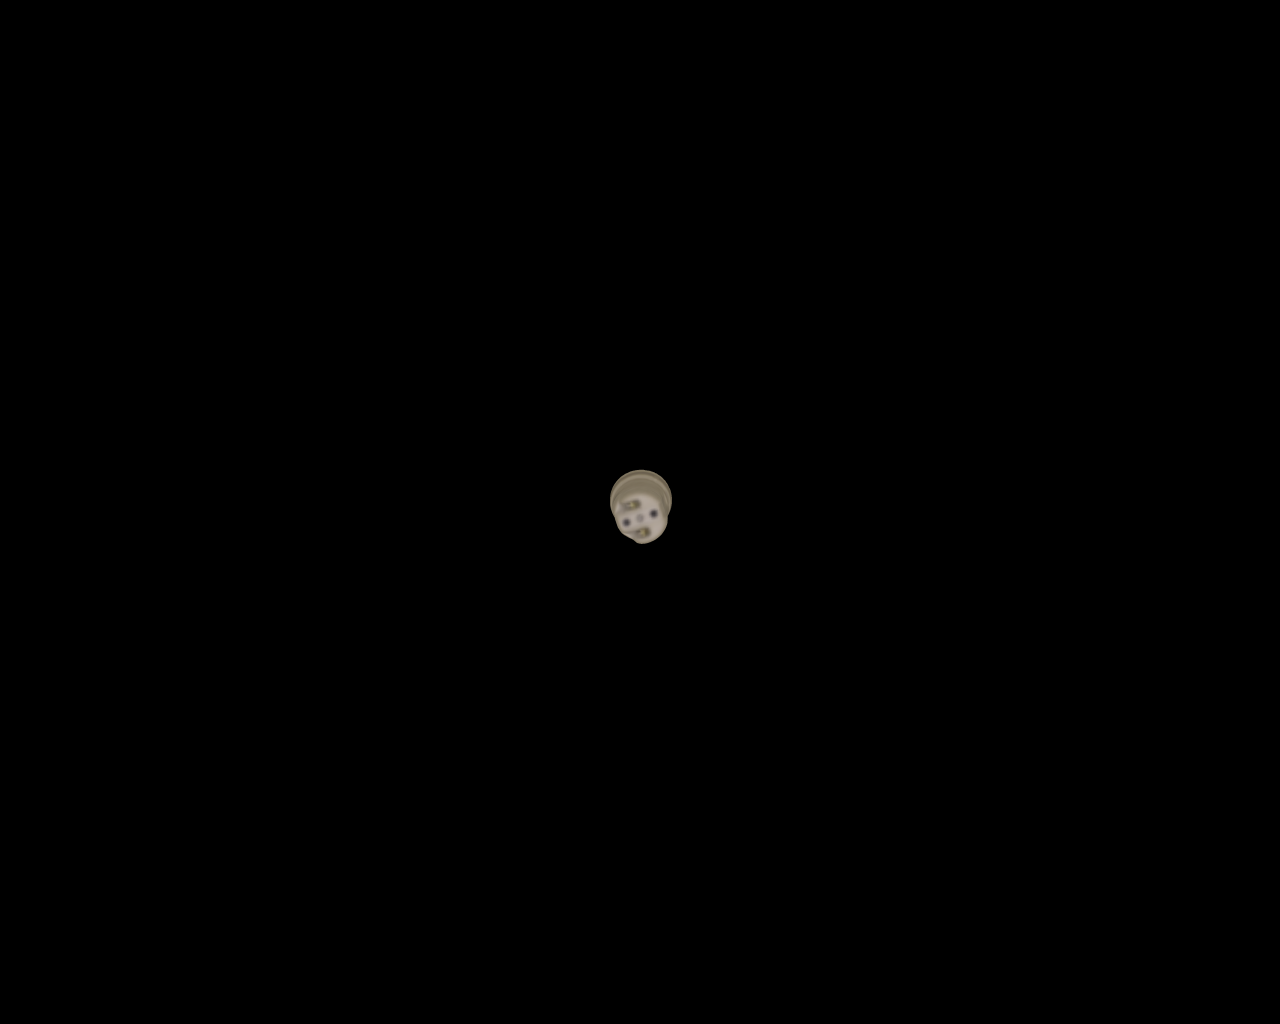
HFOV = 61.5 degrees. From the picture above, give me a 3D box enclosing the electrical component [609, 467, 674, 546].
[{"bbox_3d":[0.001,-0.003,0.650,0.040,0.040,0.046,0,16,0],"label":"electrical component"}]
